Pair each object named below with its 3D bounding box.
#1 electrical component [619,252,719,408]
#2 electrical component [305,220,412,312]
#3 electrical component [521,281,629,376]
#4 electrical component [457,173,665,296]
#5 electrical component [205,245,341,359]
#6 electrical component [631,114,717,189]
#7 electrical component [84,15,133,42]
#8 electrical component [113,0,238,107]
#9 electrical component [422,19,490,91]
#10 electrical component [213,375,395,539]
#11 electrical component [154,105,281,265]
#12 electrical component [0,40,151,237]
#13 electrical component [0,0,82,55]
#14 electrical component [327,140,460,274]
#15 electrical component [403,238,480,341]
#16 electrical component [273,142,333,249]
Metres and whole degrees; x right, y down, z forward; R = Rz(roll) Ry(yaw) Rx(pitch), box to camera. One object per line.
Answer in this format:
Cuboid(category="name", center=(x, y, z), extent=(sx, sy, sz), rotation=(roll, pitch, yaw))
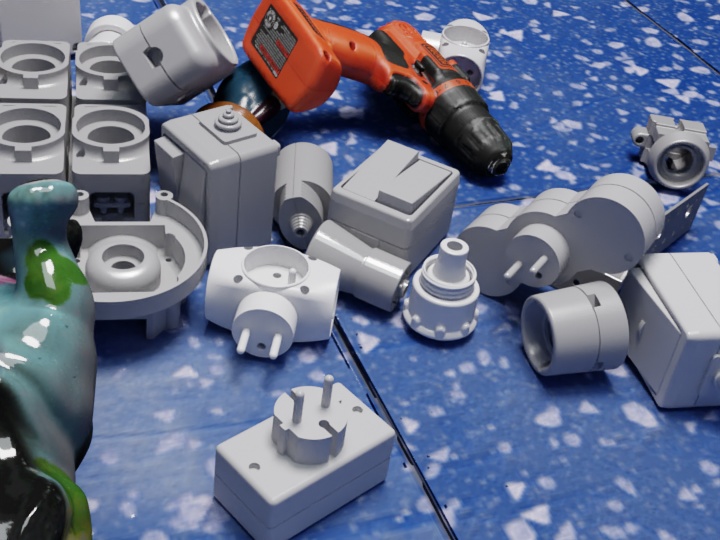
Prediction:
Cuboid(category="electrical component", center=(0.200, 0.040, 0.661), extent=(0.061, 0.061, 0.096), rotation=(-1, 38, -13))
Cuboid(category="electrical component", center=(0.000, 0.000, 0.692), extent=(0.065, 0.044, 0.044), rotation=(23, 39, 11))
Cuboid(category="electrical component", center=(0.130, 0.037, 0.659), extent=(0.047, 0.055, 0.055), rotation=(-8, 40, -15))
Cuboid(category="electrical component", center=(0.116, -0.014, 0.678), extent=(0.138, 0.052, 0.074), rotation=(-13, 19, 41))
Cuboid(category="electrical component", center=(-0.055, 0.025, 0.644), extent=(0.077, 0.044, 0.079), rotation=(9, 37, 1))
Cuboid(category="electrical component", center=(0.254, -0.095, 0.864), extent=(0.066, 0.048, 0.055), rotation=(10, 29, 1))
Cuboid(category="electrical component", center=(-0.205, -0.178, 0.881), extent=(0.045, 0.045, 0.055), rotation=(5, 37, -5))
Cuboid(category="electrical component", center=(-0.128, -0.156, 0.773), extent=(0.059, 0.053, 0.095), rotation=(-30, 5, 11))
Cuboid(category="electrical component", center=(0.072, -0.191, 0.953), extent=(0.079, 0.044, 0.077), rotation=(11, 37, 3))
Cuboid(category="electrical component", center=(-0.026, 0.085, 0.545), extent=(0.083, 0.075, 0.047), rotation=(-24, 48, -36))
Cuboid(category="electrical component", center=(-0.096, -0.060, 0.705), extent=(0.061, 0.096, 0.062), rotation=(-21, 46, -33))
Cuboid(category="electrical component", center=(-0.205, -0.101, 0.767), extent=(0.105, 0.060, 0.186), rotation=(-1, 38, -13))
Cuboid(category="electrical component", center=(-0.275, -0.230, 0.878), extent=(0.078, 0.113, 0.057), rotation=(-22, 44, -34))
Cuboid(category="electrical component", center=(0.026, -0.046, 0.740), extent=(0.062, 0.061, 0.096), rotation=(23, 39, 18))
Cuboid(category="electrical component", center=(0.054, 0.010, 0.672), extent=(0.048, 0.062, 0.048), rotation=(6, 37, -4))
Cuboid(category="electrical component", center=(-0.040, -0.049, 0.746), extent=(0.043, 0.043, 0.081), rotation=(5, 37, -5))
